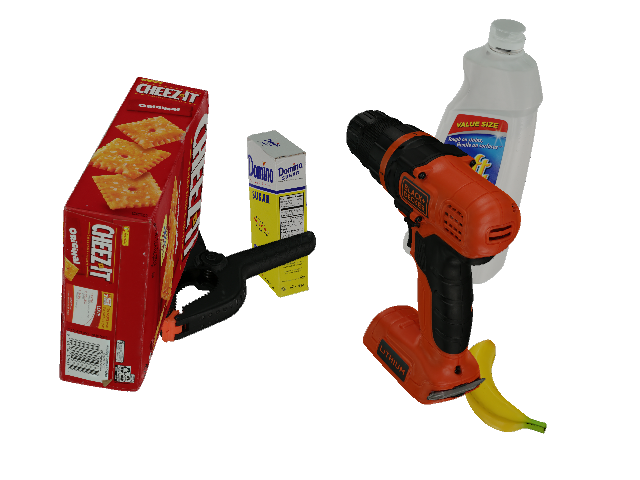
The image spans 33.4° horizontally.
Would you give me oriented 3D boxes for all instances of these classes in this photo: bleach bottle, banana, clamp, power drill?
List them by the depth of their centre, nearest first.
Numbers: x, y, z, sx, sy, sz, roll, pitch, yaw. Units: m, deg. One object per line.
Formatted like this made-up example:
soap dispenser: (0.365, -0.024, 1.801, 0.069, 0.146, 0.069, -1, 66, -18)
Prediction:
power drill: (0.071, 0.011, 0.790, 0.057, 0.188, 0.185, -15, 34, -23)
bleach bottle: (0.143, -0.084, 0.981, 0.103, 0.251, 0.068, 27, 41, 27)
clamp: (-0.118, 0.025, 1.073, 0.165, 0.036, 0.209, 20, 38, 16)
banana: (0.202, 0.174, 1.270, 0.069, 0.037, 0.198, 9, 24, -15)

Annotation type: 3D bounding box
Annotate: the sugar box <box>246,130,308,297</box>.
sugar box: (-0.051, -0.032, 1.260, 0.048, 0.176, 0.093, -14, 26, -21)

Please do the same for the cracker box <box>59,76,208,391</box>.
cracker box: (-0.145, -0.010, 0.857, 0.072, 0.164, 0.213, 11, 34, 1)
